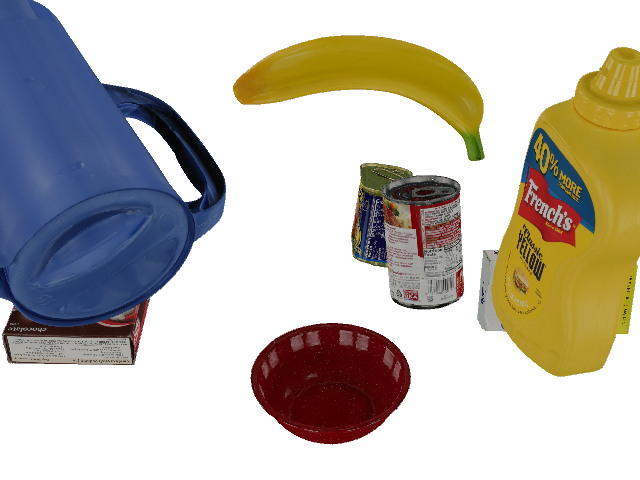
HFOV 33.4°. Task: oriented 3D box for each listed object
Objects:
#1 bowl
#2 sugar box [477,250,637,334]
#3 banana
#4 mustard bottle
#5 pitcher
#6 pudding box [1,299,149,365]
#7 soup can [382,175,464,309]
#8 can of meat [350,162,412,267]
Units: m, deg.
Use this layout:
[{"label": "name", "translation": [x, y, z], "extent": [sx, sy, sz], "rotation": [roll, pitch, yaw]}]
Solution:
[{"label": "bowl", "translation": [0.011, 0.155, 1.088], "extent": [0.162, 0.055, 0.162], "rotation": [-2, 35, 1]}, {"label": "sugar box", "translation": [0.280, 0.062, 1.269], "extent": [0.176, 0.093, 0.048], "rotation": [0, 19, -4]}, {"label": "banana", "translation": [0.039, -0.109, 0.746], "extent": [0.197, 0.069, 0.037], "rotation": [12, -2, -19]}, {"label": "mustard bottle", "translation": [0.147, -0.020, 0.601], "extent": [0.058, 0.192, 0.096], "rotation": [-5, 41, -15]}, {"label": "pitcher", "translation": [-0.188, -0.069, 0.778], "extent": [0.145, 0.243, 0.149], "rotation": [-43, -33, 14]}, {"label": "pudding box", "translation": [-0.213, 0.069, 0.941], "extent": [0.113, 0.039, 0.090], "rotation": [-1, 33, 1]}, {"label": "soup can", "translation": [0.092, 0.001, 0.939], "extent": [0.068, 0.102, 0.068], "rotation": [-5, 21, 2]}, {"label": "can of meat", "translation": [0.064, -0.028, 1.137], "extent": [0.057, 0.084, 0.102], "rotation": [8, 20, -2]}]
